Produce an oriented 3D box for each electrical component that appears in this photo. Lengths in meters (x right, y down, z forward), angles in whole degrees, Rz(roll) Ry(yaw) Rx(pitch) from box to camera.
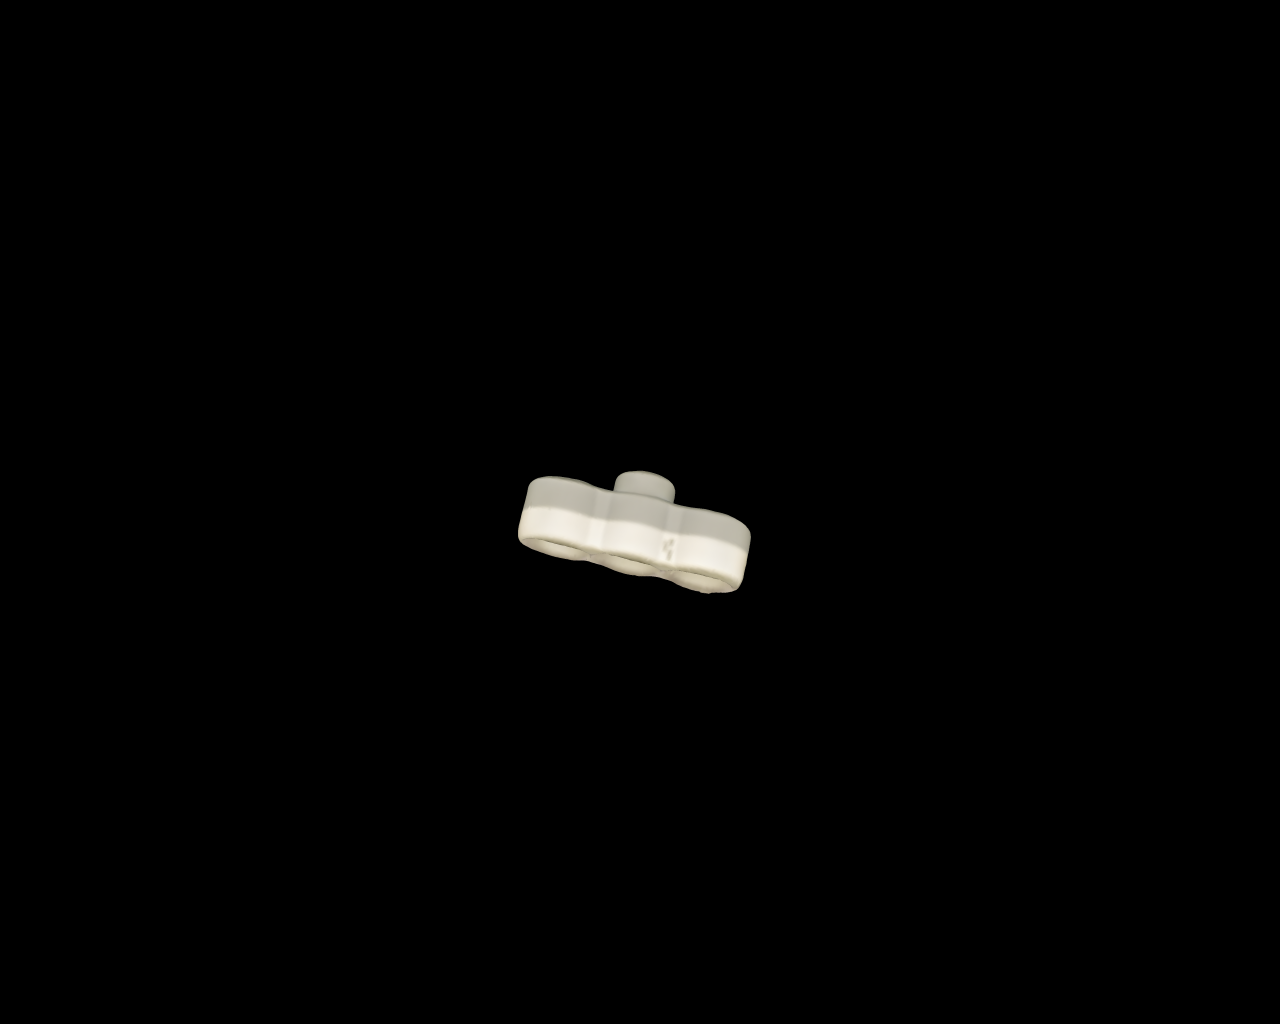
[{"bbox_3d":[0.001,-0.003,0.650,0.138,0.074,0.052,13,-15,4],"label":"electrical component"}]
